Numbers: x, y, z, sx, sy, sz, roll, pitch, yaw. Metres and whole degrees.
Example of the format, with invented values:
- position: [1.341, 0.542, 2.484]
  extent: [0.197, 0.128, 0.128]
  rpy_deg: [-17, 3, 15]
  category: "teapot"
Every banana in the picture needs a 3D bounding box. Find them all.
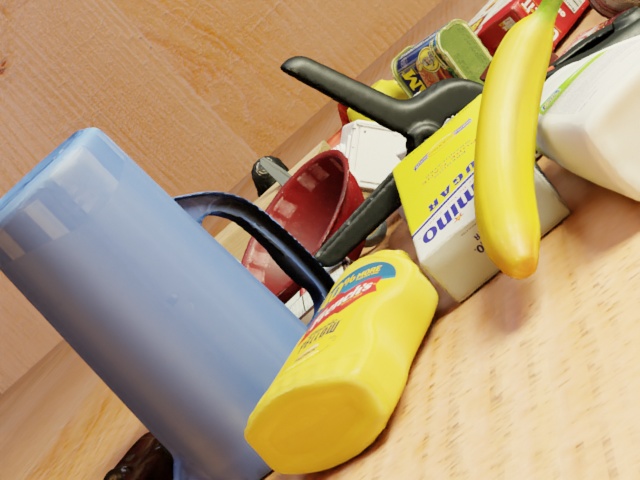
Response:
- position: [0.111, -0.058, 0.615]
  extent: [0.070, 0.037, 0.197]
  rpy_deg: [105, 176, -64]
  category: "banana"

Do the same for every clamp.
- position: [0.073, -0.084, 0.835]
  extent: [0.210, 0.164, 0.036]
  rpy_deg: [-17, 9, -5]
  category: "clamp"
- position: [0.236, -0.151, 0.769]
  extent: [0.171, 0.039, 0.120]
  rpy_deg: [-36, 5, 10]
  category: "clamp"

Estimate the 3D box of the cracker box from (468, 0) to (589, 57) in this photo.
- position: [0.235, -0.254, 1.185]
  extent: [0.213, 0.072, 0.164]
  rpy_deg: [-49, 10, -31]
  category: "cracker box"

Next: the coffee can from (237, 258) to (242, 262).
- position: [-0.121, 0.089, 1.024]
  extent: [0.140, 0.103, 0.103]
  rpy_deg: [-47, 9, -22]
  category: "coffee can"

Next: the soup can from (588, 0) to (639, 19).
- position: [0.258, -0.220, 0.871]
  extent: [0.068, 0.068, 0.102]
  rpy_deg: [-42, 0, 5]
  category: "soup can"

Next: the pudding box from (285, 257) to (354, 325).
- position: [-0.008, 0.067, 0.847]
  extent: [0.113, 0.039, 0.090]
  rpy_deg: [-44, 9, 6]
  category: "pudding box"

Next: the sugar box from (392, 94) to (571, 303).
- position: [0.103, -0.035, 0.730]
  extent: [0.093, 0.048, 0.176]
  rpy_deg: [-41, 16, 13]
  category: "sugar box"

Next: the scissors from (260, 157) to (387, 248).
- position: [-0.017, -0.020, 1.048]
  extent: [0.202, 0.016, 0.096]
  rpy_deg: [22, 79, 44]
  category: "scissors"

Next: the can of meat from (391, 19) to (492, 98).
- position: [0.138, -0.172, 1.126]
  extent: [0.057, 0.102, 0.084]
  rpy_deg: [-44, 10, -32]
  category: "can of meat"

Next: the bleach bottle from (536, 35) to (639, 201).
- position: [0.181, -0.085, 0.651]
  extent: [0.102, 0.068, 0.251]
  rpy_deg: [-42, 7, 7]
  category: "bleach bottle"

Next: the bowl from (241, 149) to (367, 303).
- position: [-0.006, 0.001, 0.954]
  extent: [0.162, 0.055, 0.162]
  rpy_deg: [-45, 25, 28]
  category: "bowl"

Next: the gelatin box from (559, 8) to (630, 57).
- position: [0.215, -0.143, 0.872]
  extent: [0.089, 0.030, 0.073]
  rpy_deg: [-46, 9, -19]
  category: "gelatin box"

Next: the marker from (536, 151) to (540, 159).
- position: [0.158, -0.068, 0.807]
  extent: [0.121, 0.020, 0.020]
  rpy_deg: [-46, 9, -16]
  category: "marker"

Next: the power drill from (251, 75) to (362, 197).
- position: [-0.003, -0.103, 1.275]
  extent: [0.187, 0.057, 0.184]
  rpy_deg: [-51, -21, -9]
  category: "power drill"

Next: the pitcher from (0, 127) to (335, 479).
- position: [-0.101, 0.038, 0.718]
  extent: [0.145, 0.242, 0.149]
  rpy_deg: [-36, 16, 21]
  category: "pitcher"

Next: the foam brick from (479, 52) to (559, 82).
- position: [0.182, -0.149, 0.953]
  extent: [0.053, 0.051, 0.078]
  rpy_deg: [-53, 7, 9]
  category: "foam brick"

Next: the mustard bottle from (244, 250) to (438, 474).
- position: [0.026, 0.059, 0.663]
  extent: [0.096, 0.058, 0.191]
  rpy_deg: [-36, 11, 33]
  category: "mustard bottle"

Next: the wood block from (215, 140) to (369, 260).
- position: [-0.044, -0.002, 1.156]
  extent: [0.206, 0.091, 0.090]
  rpy_deg: [-41, 8, 14]
  category: "wood block"
